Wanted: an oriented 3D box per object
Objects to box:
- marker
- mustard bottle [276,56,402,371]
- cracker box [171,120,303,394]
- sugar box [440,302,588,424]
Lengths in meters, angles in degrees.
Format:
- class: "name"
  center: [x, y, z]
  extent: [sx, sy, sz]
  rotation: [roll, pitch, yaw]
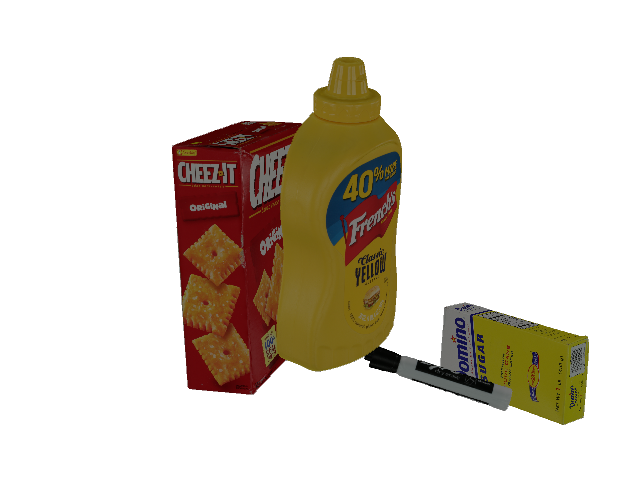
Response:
- class: "marker"
  center: [0.094, 0.110, 0.862]
  extent: [0.121, 0.020, 0.020]
  rotation: [18, 2, 5]
- class: "mustard bottle"
  center: [0.014, -0.020, 0.671]
  extent: [0.058, 0.192, 0.096]
  rotation: [19, 29, 35]
- class: "cracker box"
  center: [-0.064, 0.009, 0.956]
  extent: [0.072, 0.214, 0.164]
  rotation: [3, 14, 17]
- class: "sugar box"
  center: [0.212, 0.134, 1.189]
  extent: [0.048, 0.093, 0.177]
  rotation: [-9, 15, -43]
